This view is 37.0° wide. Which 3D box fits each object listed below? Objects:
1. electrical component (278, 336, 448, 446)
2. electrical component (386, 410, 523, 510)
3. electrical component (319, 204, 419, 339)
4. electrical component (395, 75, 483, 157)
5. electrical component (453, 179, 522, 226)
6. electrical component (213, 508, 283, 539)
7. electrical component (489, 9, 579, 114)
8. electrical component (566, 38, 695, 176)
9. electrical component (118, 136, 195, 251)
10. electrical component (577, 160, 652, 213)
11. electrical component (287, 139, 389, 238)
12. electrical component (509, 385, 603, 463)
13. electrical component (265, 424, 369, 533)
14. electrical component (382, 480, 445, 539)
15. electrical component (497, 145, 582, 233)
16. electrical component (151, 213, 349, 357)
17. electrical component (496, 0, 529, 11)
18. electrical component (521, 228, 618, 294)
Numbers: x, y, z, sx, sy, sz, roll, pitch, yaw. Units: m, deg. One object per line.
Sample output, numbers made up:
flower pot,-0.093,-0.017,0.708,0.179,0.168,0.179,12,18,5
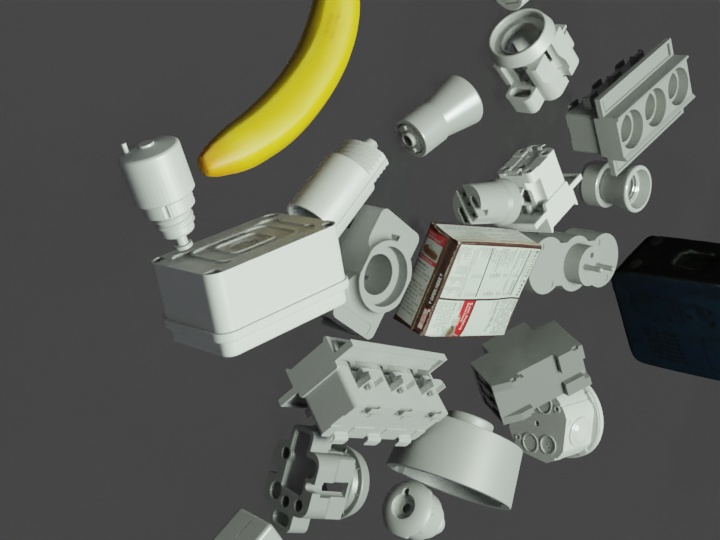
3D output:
electrical component,0.010,0.094,0.815,0.079,0.063,0.121,-41,149,25
electrical component,0.082,0.151,0.891,0.108,0.108,0.060,36,69,-43
electrical component,0.000,0.000,0.805,0.050,0.056,0.089,37,74,-43
electrical component,0.059,-0.118,0.845,0.065,0.044,0.044,-39,125,-25
electrical component,0.107,-0.056,0.907,0.046,0.040,0.040,-7,105,-38
electrical component,-0.080,0.227,0.770,0.083,0.076,0.047,-47,129,-26
electrical component,0.143,-0.180,0.898,0.057,0.058,0.078,45,69,-44
electrical component,0.252,-0.154,1.006,0.121,0.063,0.078,-40,125,-30
electrical component,-0.124,-0.048,0.683,0.040,0.040,0.078,-36,123,-33
electrical component,0.241,-0.080,1.020,0.045,0.055,0.045,-13,109,-42
electrical component,-0.013,-0.064,0.785,0.081,0.043,0.043,-54,132,-20
electrical component,0.182,0.138,1.002,0.051,0.080,0.080,-8,106,-38
electrical component,-0.031,0.159,0.815,0.057,0.058,0.078,15,90,-42
electrical component,0.051,0.209,0.917,0.062,0.048,0.048,40,72,-49
electrical component,0.154,-0.072,0.944,0.081,0.042,0.063,-45,123,-34
electrical component,-0.072,0.008,0.721,0.113,0.078,0.057,-25,114,-38
electrical component,0.139,-0.245,0.890,0.065,0.044,0.044,-43,127,-23
electrical component,0.196,-0.006,0.981,0.138,0.074,0.052,-5,104,-44
